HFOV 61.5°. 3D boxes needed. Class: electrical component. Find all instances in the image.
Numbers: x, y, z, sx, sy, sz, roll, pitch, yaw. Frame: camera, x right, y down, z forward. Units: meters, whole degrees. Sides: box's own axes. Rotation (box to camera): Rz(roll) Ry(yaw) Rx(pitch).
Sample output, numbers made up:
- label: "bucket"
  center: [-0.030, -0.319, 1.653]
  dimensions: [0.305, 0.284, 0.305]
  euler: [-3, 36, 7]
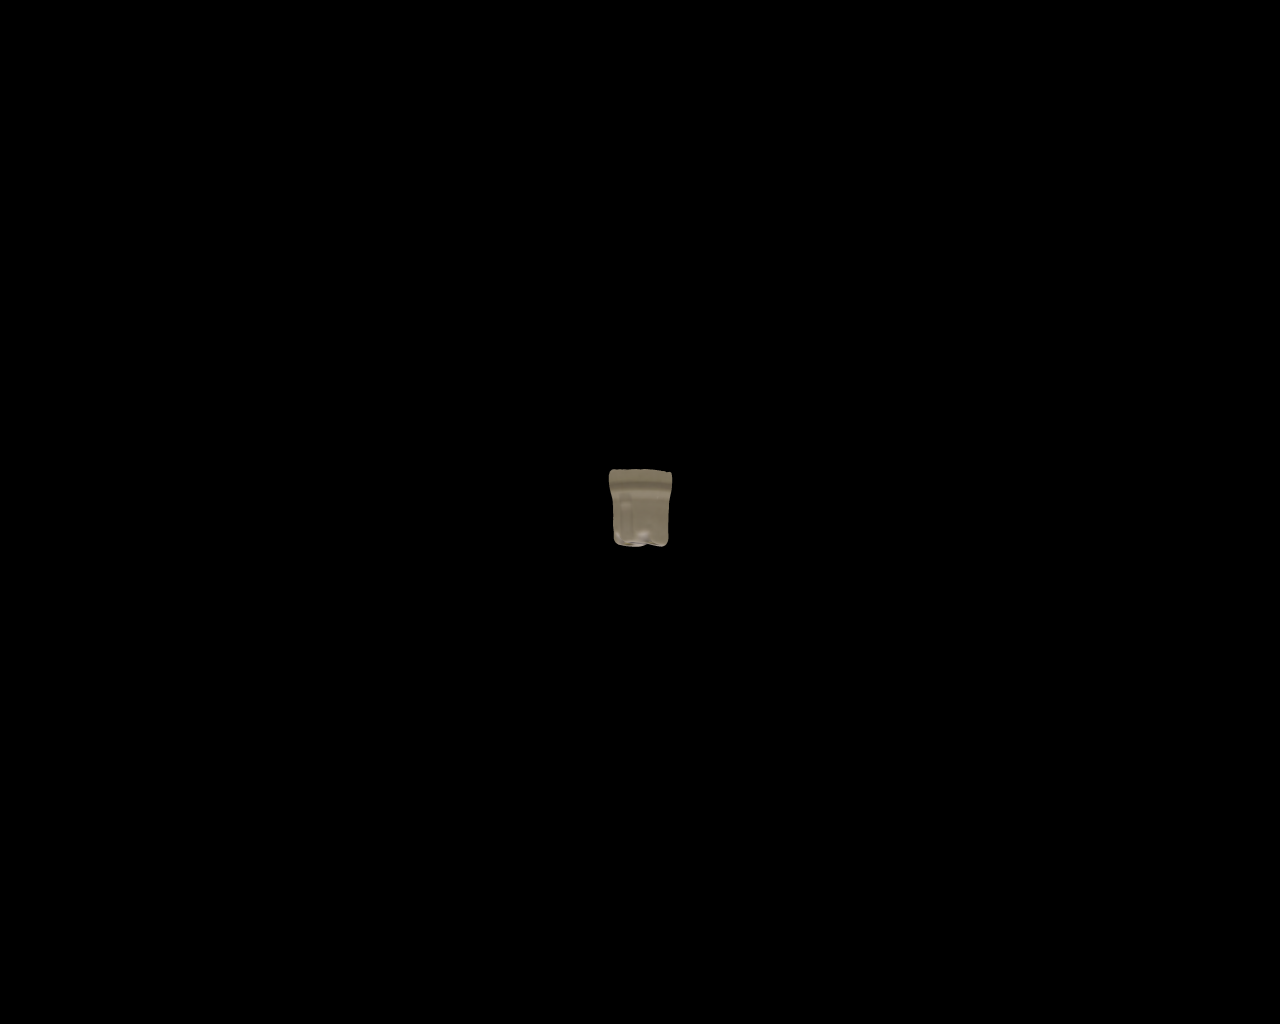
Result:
- label: "electrical component"
  center: [0.001, -0.003, 0.650]
  dimensions: [0.040, 0.046, 0.040]
  euler: [0, -3, 0]
